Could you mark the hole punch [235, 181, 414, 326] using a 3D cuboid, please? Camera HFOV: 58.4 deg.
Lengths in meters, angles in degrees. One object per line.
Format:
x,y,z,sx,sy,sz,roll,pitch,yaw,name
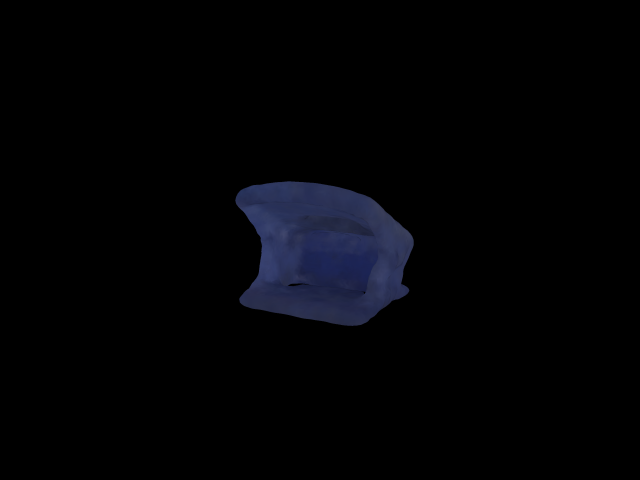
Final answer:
0.004,0.001,0.400,0.108,0.091,0.101,6,13,27,hole punch
